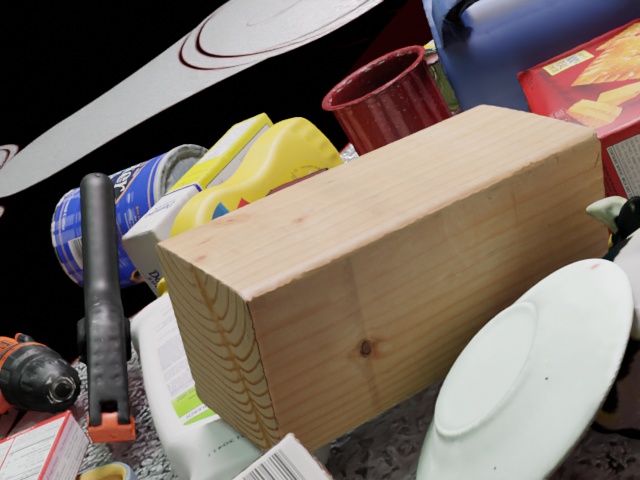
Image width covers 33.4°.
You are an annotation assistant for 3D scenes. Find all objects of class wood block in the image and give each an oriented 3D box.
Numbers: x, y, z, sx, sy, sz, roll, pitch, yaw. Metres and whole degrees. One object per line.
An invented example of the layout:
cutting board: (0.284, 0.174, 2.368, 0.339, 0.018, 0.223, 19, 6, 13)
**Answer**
wood block: (0.038, 0.013, 0.529, 0.205, 0.091, 0.090, -25, 27, -26)

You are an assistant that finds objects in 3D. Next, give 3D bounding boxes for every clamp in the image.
clamp: (-0.151, 0.075, 0.745, 0.036, 0.165, 0.210, -3, 38, -13)

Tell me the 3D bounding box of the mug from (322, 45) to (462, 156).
mug: (0.071, -0.103, 0.855, 0.117, 0.081, 0.093, -34, 20, -6)

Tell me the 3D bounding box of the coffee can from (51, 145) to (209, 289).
coffee can: (-0.152, -0.016, 0.938, 0.141, 0.103, 0.102, -16, 24, 36)

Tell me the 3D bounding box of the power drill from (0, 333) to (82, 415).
power drill: (-0.277, 0.145, 0.809, 0.187, 0.057, 0.185, -38, 17, -25)

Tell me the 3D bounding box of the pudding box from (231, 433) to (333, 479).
pudding box: (-0.037, 0.140, 0.423, 0.113, 0.090, 0.039, -35, 58, -14)

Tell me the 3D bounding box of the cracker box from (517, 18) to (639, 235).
cracker box: (0.231, -0.094, 0.618, 0.214, 0.072, 0.164, -25, 21, 15)

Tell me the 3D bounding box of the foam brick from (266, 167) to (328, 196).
foam brick: (-0.005, 0.001, 0.725, 0.053, 0.078, 0.051, -19, 24, 34)

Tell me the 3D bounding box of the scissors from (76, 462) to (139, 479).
scissors: (-0.177, 0.163, 0.678, 0.096, 0.016, 0.202, -37, 21, -21)

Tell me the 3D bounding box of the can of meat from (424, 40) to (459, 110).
can of meat: (0.133, -0.160, 0.939, 0.083, 0.057, 0.102, -40, 22, -28)

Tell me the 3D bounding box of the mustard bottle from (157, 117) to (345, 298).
mustard bottle: (-0.053, -0.001, 0.767, 0.058, 0.096, 0.191, -7, 31, 50)

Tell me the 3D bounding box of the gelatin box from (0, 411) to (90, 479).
gelatin box: (-0.185, 0.150, 0.648, 0.073, 0.030, 0.089, -25, 20, 9)

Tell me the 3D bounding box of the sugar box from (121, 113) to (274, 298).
sugar box: (-0.074, -0.016, 0.841, 0.048, 0.093, 0.176, -15, 25, 41)

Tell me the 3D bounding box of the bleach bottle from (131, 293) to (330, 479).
bleach bottle: (-0.053, 0.096, 0.594, 0.102, 0.068, 0.251, -31, 22, 3)

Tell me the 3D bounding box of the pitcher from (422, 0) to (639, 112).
pitcher: (0.198, -0.165, 0.740, 0.243, 0.145, 0.149, -22, 19, 17)
